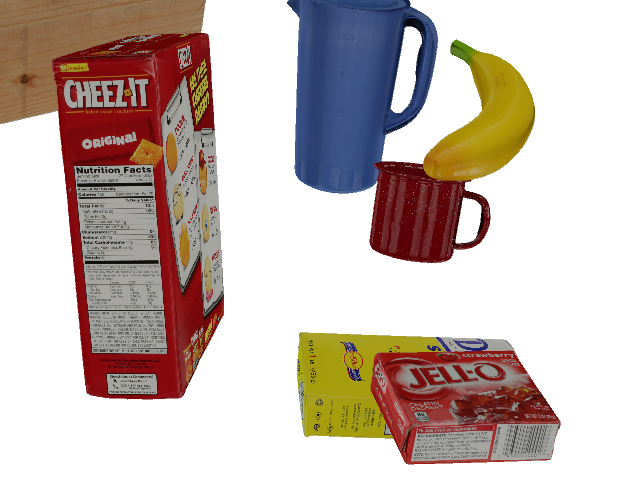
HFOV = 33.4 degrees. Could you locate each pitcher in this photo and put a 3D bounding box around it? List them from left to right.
[{"bbox_3d":[0.041,-0.184,1.306,0.144,0.243,0.149,-8,28,-26],"label":"pitcher"}]

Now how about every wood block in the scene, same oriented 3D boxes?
[{"bbox_3d":[-0.203,-0.164,0.836,0.205,0.091,0.090,-20,51,-34],"label":"wood block"}]

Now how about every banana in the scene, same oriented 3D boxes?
[{"bbox_3d":[0.115,-0.086,0.748,0.069,0.037,0.197,9,33,7],"label":"banana"}]

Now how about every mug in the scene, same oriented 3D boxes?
[{"bbox_3d":[0.103,-0.025,1.013,0.117,0.081,0.093,11,12,15],"label":"mug"}]

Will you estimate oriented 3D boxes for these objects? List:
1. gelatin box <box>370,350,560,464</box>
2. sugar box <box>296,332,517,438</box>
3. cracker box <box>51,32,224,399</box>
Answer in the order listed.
[{"bbox_3d":[0.080,0.092,0.604,0.089,0.030,0.073,1,26,-14],"label":"gelatin box"},{"bbox_3d":[0.071,0.114,0.841,0.176,0.048,0.093,0,28,-4],"label":"sugar box"},{"bbox_3d":[-0.115,-0.023,0.710,0.072,0.214,0.164,-1,15,5],"label":"cracker box"}]
